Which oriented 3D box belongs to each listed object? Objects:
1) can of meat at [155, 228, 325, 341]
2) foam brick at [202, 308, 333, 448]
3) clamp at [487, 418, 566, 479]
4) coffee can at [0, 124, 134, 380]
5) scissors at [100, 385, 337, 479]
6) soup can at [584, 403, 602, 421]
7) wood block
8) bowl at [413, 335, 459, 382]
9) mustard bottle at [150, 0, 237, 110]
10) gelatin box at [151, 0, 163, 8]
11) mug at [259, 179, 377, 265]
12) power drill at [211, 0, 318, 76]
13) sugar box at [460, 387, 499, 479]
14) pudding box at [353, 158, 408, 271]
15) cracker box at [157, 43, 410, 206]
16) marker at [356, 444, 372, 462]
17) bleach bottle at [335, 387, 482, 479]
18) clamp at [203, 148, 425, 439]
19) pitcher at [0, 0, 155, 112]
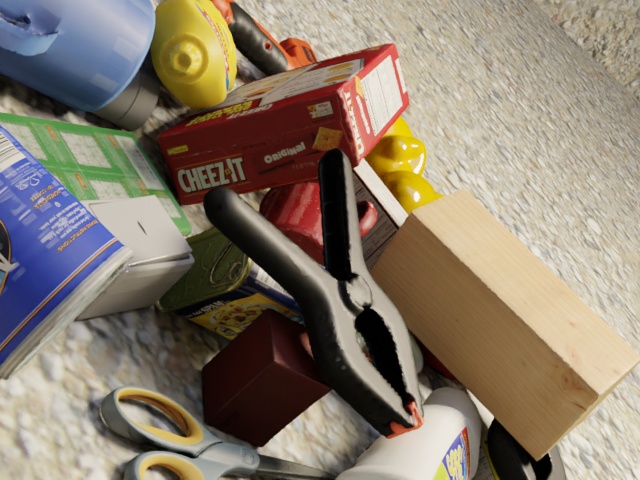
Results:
[{"bbox_3d":[-0.054,0.034,0.769,0.083,0.102,0.057,31,54,-36],"label":"can of meat"},{"bbox_3d":[-0.038,0.095,0.733,0.053,0.078,0.051,31,31,-30],"label":"foam brick"},{"bbox_3d":[0.166,0.156,0.903,0.120,0.039,0.171,37,28,-8],"label":"clamp"},{"bbox_3d":[-0.192,-0.005,0.609,0.140,0.103,0.102,45,25,-4],"label":"coffee can"},{"bbox_3d":[-0.056,0.156,0.690,0.201,0.016,0.096,33,30,-27],"label":"scissors"},{"bbox_3d":[0.243,0.160,1.088,0.068,0.069,0.102,56,26,18],"label":"soup can"},{"bbox_3d":[0.149,0.065,0.884,0.206,0.091,0.090,46,38,18],"label":"wood block"},{"bbox_3d":[0.129,0.084,1.035,0.162,0.055,0.162,36,27,-22],"label":"bowl"},{"bbox_3d":[-0.109,-0.161,0.913,0.191,0.058,0.096,-93,166,-76],"label":"mustard bottle"},{"bbox_3d":[-0.162,-0.206,1.036,0.073,0.030,0.089,17,37,-49],"label":"gelatin box"},{"bbox_3d":[-0.006,0.001,0.883,0.093,0.117,0.081,61,25,-22],"label":"mug"},{"bbox_3d":[-0.084,-0.235,1.145,0.187,0.057,0.184,37,23,-33],"label":"power drill"},{"bbox_3d":[0.166,0.216,0.914,0.093,0.048,0.176,27,29,-32],"label":"sugar box"},{"bbox_3d":[0.028,-0.015,0.982,0.113,0.090,0.039,53,27,14],"label":"pudding box"},{"bbox_3d":[-0.023,-0.104,0.941,0.213,0.164,0.072,-52,128,-64],"label":"cracker box"},{"bbox_3d":[0.058,0.160,0.858,0.020,0.020,0.121,50,25,6],"label":"marker"},{"bbox_3d":[0.079,0.167,0.799,0.250,0.068,0.102,-38,124,-66],"label":"bleach bottle"},{"bbox_3d":[0.006,0.039,0.723,0.164,0.036,0.210,-13,78,-55],"label":"clamp"},{"bbox_3d":[-0.241,-0.187,0.776,0.242,0.145,0.149,30,63,-38],"label":"pitcher"}]
